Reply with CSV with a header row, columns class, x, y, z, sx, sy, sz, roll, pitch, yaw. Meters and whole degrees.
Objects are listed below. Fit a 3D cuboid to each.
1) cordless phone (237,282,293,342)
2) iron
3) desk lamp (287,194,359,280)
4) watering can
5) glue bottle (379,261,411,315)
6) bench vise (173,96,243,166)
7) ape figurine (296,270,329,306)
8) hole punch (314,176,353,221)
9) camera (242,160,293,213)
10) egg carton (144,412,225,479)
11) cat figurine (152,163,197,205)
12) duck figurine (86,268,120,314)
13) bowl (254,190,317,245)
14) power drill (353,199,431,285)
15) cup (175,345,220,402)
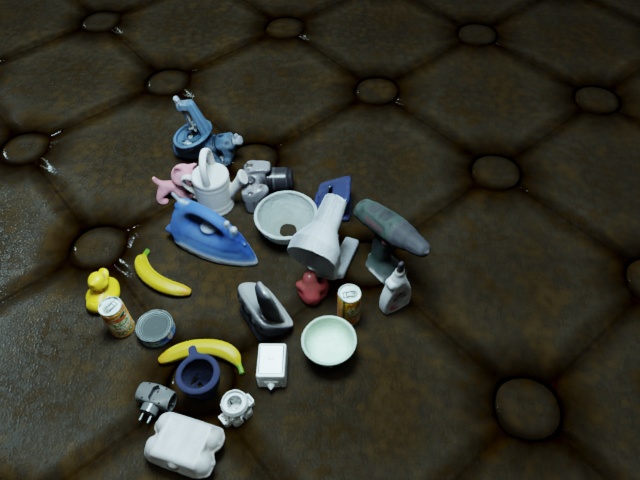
class,x,y,z,sx,sy,sz,roll,pitch,yaw
cordless phone,-0.131,0.129,1.288,0.094,0.185,0.147,-31,57,-21
iron,-0.270,-0.031,1.445,0.257,0.141,0.119,24,56,19
desk lamp,0.013,0.005,1.365,0.117,0.214,0.203,17,54,14
watering can,-0.280,-0.161,1.514,0.173,0.194,0.100,-15,53,-10
glue bottle,0.177,0.103,1.310,0.078,0.173,0.037,-28,56,-19
bench vise,-0.327,-0.318,1.623,0.207,0.220,0.121,-7,52,-4
ape figurine,-0.020,0.106,1.363,0.077,0.092,0.076,9,53,9
hole punch,0.036,-0.113,1.536,0.101,0.091,0.108,4,52,4
camera,-0.142,-0.159,1.569,0.137,0.101,0.143,-3,52,-1
egg carton,-0.270,0.410,1.143,0.150,0.069,0.107,13,53,11
cat figurine,-0.395,-0.165,1.568,0.128,0.118,0.067,-11,52,-7
duck figurine,-0.528,0.116,1.370,0.077,0.086,0.104,7,52,7
bowl,-0.086,-0.045,1.495,0.167,0.075,0.167,-1,52,1
power drill,0.167,0.013,1.358,0.076,0.208,0.229,-32,58,-22
cup,-0.256,0.292,1.220,0.092,0.095,0.117,-17,53,-11
